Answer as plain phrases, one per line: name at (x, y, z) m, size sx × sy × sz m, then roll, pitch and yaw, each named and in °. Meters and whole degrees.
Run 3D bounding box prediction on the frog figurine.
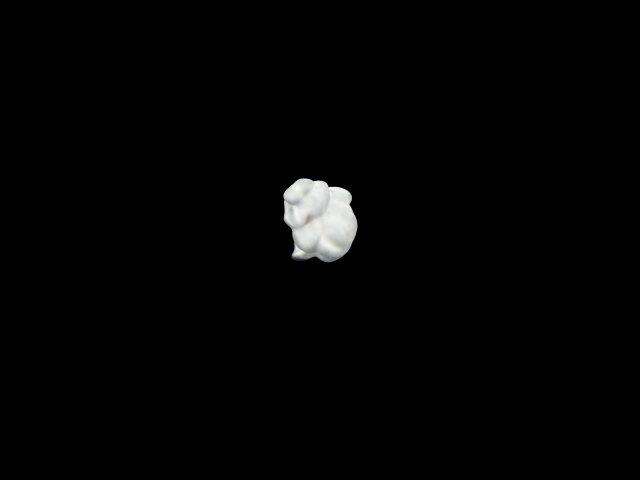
frog figurine at (0.003, -0.043, 0.850) m, size 0.124 × 0.139 × 0.155 m, roll 33°, pitch -31°, yaw 23°
